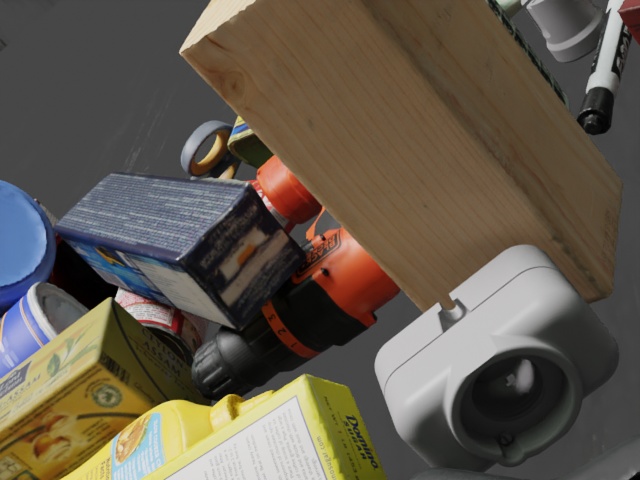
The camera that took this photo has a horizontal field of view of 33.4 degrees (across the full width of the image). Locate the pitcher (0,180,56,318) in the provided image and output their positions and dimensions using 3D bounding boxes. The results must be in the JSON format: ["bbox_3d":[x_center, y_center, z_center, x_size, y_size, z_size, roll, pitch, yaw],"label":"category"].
[{"bbox_3d":[-0.297,0.062,0.854,0.144,0.149,0.243,-16,-19,-37],"label":"pitcher"}]

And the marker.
[{"bbox_3d":[0.167,-0.103,0.617,0.020,0.020,0.121,-20,33,42],"label":"marker"}]

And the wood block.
[{"bbox_3d":[0.047,-0.056,0.500,0.091,0.206,0.090,-25,30,37],"label":"wood block"}]

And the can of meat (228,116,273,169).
[{"bbox_3d":[-0.022,-0.108,0.858,0.102,0.057,0.084,-17,48,49],"label":"can of meat"}]

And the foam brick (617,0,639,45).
[{"bbox_3d":[0.205,-0.122,0.549,0.051,0.053,0.078,-53,26,-20],"label":"foam brick"}]

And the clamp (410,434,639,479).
[{"bbox_3d":[0.088,0.115,0.366,0.172,0.039,0.120,-24,32,37],"label":"clamp"}]

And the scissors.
[{"bbox_3d":[-0.061,-0.103,0.913,0.016,0.096,0.201,27,68,20],"label":"scissors"}]

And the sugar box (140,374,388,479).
[{"bbox_3d":[-0.049,0.145,0.479,0.176,0.048,0.093,-35,59,22],"label":"sugar box"}]

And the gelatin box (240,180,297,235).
[{"bbox_3d":[-0.056,-0.011,0.802,0.073,0.030,0.089,-53,26,-20],"label":"gelatin box"}]

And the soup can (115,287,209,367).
[{"bbox_3d":[-0.111,0.054,0.736,0.069,0.068,0.102,-33,26,22],"label":"soup can"}]

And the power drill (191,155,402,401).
[{"bbox_3d":[-0.004,0.001,0.672,0.185,0.057,0.187,-36,28,21],"label":"power drill"}]

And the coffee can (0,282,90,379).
[{"bbox_3d":[-0.216,0.114,0.759,0.140,0.102,0.103,-42,24,4],"label":"coffee can"}]

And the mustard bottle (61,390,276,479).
[{"bbox_3d":[-0.094,0.142,0.577,0.192,0.058,0.096,-38,34,12],"label":"mustard bottle"}]

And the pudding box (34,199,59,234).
[{"bbox_3d":[-0.277,0.029,1.007,0.114,0.090,0.039,-34,28,19],"label":"pudding box"}]

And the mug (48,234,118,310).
[{"bbox_3d":[-0.164,0.005,0.884,0.117,0.093,0.081,-18,23,5],"label":"mug"}]
